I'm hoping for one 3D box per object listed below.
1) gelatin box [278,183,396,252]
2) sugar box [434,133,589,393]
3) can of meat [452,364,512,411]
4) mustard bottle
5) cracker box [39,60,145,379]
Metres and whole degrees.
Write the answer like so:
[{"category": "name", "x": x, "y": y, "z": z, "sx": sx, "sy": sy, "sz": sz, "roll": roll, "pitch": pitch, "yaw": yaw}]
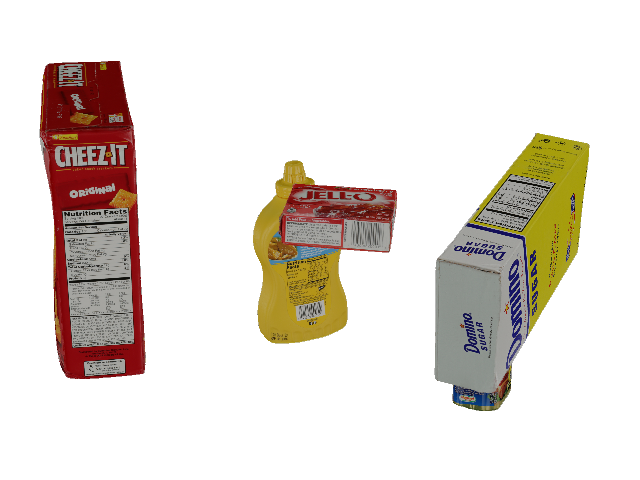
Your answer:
[{"category": "gelatin box", "x": 0.015, "y": -0.020, "z": 0.863, "sx": 0.089, "sy": 0.030, "sz": 0.073, "roll": 5, "pitch": 23, "yaw": 6}, {"category": "sugar box", "x": 0.126, "y": 0.010, "z": 0.688, "sx": 0.048, "sy": 0.093, "sz": 0.176, "roll": 12, "pitch": 36, "yaw": 23}, {"category": "can of meat", "x": 0.179, "y": 0.133, "z": 1.171, "sx": 0.057, "sy": 0.084, "sz": 0.102, "roll": 5, "pitch": 10, "yaw": 21}, {"category": "mustard bottle", "x": -0.023, "y": 0.010, "z": 1.128, "sx": 0.096, "sy": 0.192, "sz": 0.058, "roll": -10, "pitch": 22, "yaw": -18}, {"category": "cracker box", "x": -0.186, "y": -0.020, "z": 0.868, "sx": 0.072, "sy": 0.214, "sz": 0.164, "roll": -4, "pitch": 27, "yaw": -13}]
